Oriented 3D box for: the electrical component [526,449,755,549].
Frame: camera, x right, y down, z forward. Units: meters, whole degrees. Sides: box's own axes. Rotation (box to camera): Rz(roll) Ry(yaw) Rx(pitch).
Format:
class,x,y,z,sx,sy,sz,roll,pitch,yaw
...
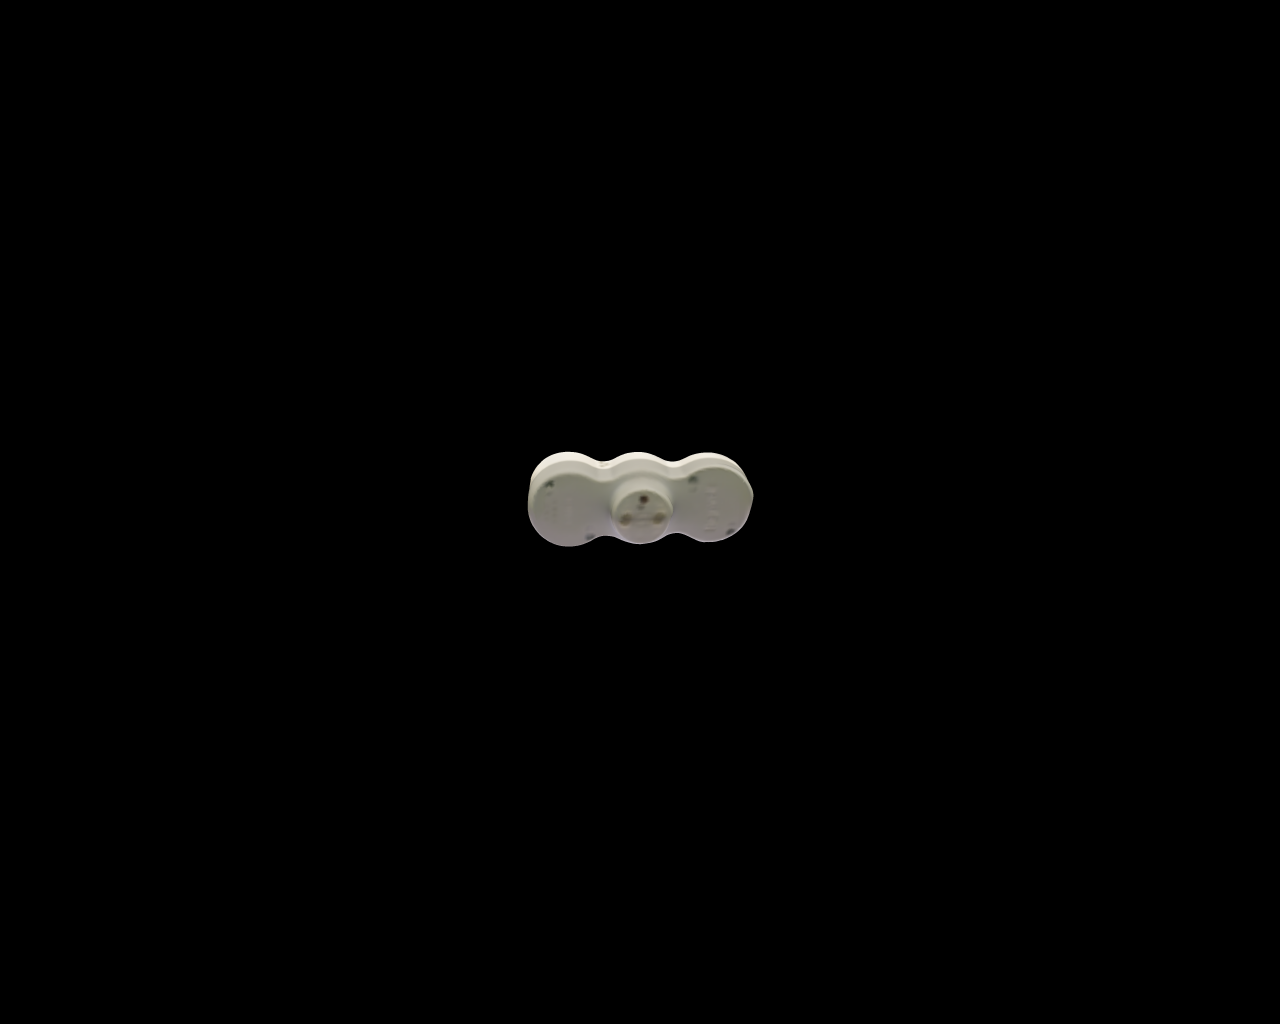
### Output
class,x,y,z,sx,sy,sz,roll,pitch,yaw
electrical component,0.001,-0.003,0.650,0.138,0.052,0.074,-1,20,-2
